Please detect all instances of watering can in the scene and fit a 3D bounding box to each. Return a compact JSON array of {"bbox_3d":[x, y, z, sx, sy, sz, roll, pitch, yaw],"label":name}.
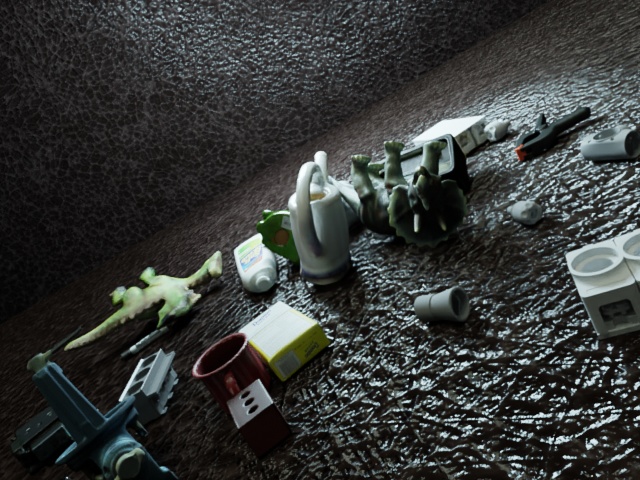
[{"bbox_3d":[0.003,-0.051,1.018,0.104,0.221,0.353,-7,20,10],"label":"watering can"}]

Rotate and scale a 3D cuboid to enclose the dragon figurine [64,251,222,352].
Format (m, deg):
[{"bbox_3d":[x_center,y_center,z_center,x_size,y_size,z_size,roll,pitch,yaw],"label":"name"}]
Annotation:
[{"bbox_3d":[-0.402,0.159,1.246,0.417,0.120,0.242,-41,23,-31],"label":"dragon figurine"}]

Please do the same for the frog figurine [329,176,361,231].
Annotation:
[{"bbox_3d":[0.038,-0.102,1.185,0.122,0.158,0.140,-20,19,26],"label":"frog figurine"}]
